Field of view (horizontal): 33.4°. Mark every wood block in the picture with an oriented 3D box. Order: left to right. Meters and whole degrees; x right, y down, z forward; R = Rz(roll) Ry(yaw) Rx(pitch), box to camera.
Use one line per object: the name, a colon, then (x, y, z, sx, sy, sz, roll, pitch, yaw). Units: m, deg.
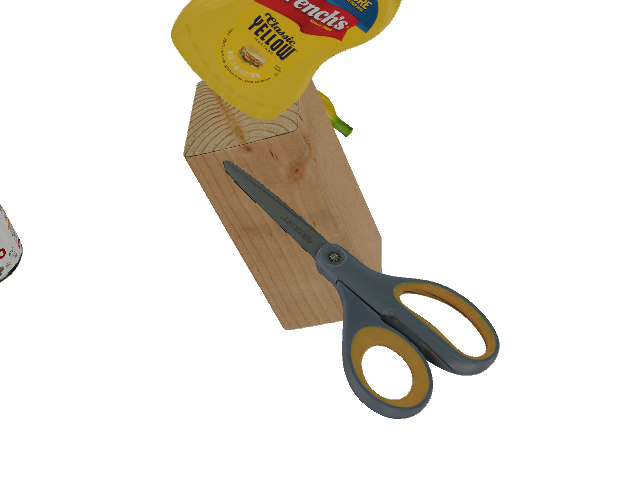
wood block: (-0.022, -0.031, 0.851, 0.090, 0.091, 0.206, -12, -46, 16)

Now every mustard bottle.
mustard bottle: (-0.004, -0.161, 0.686, 0.096, 0.058, 0.192, 42, -53, -20)

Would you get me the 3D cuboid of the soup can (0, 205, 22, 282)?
soup can: (-0.288, -0.016, 0.851, 0.068, 0.068, 0.102, 0, -42, 13)

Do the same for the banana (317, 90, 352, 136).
banana: (-0.053, -0.132, 1.103, 0.197, 0.037, 0.070, -12, 52, -38)

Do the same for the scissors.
scissors: (0.004, 0.029, 0.609, 0.202, 0.096, 0.016, 28, -32, 14)
